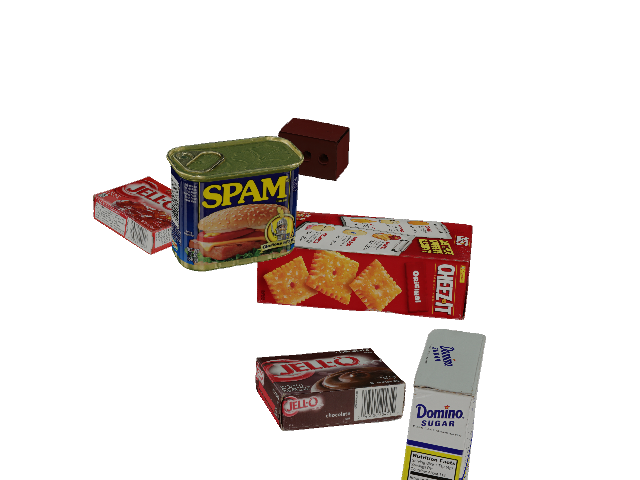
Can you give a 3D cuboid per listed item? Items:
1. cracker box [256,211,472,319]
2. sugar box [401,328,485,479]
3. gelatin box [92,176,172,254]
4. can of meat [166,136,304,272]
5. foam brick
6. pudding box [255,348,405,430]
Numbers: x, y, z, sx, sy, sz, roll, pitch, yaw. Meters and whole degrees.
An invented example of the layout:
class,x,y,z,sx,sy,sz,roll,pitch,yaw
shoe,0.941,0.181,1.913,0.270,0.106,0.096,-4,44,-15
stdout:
class,x,y,z,sx,sy,sz,roll,pitch,yaw
cracker box,0.052,0.025,1.142,0.214,0.072,0.164,5,15,8
sugar box,0.079,0.158,0.734,0.048,0.176,0.093,7,21,11
gelatin box,-0.167,-0.027,1.047,0.089,0.030,0.073,30,35,31
can of meat,-0.067,-0.029,0.831,0.102,0.084,0.057,-9,31,-22
foam brick,-0.008,-0.112,1.302,0.078,0.053,0.051,11,31,17
pudding box,0.007,0.129,0.937,0.113,0.039,0.090,-1,15,-17
